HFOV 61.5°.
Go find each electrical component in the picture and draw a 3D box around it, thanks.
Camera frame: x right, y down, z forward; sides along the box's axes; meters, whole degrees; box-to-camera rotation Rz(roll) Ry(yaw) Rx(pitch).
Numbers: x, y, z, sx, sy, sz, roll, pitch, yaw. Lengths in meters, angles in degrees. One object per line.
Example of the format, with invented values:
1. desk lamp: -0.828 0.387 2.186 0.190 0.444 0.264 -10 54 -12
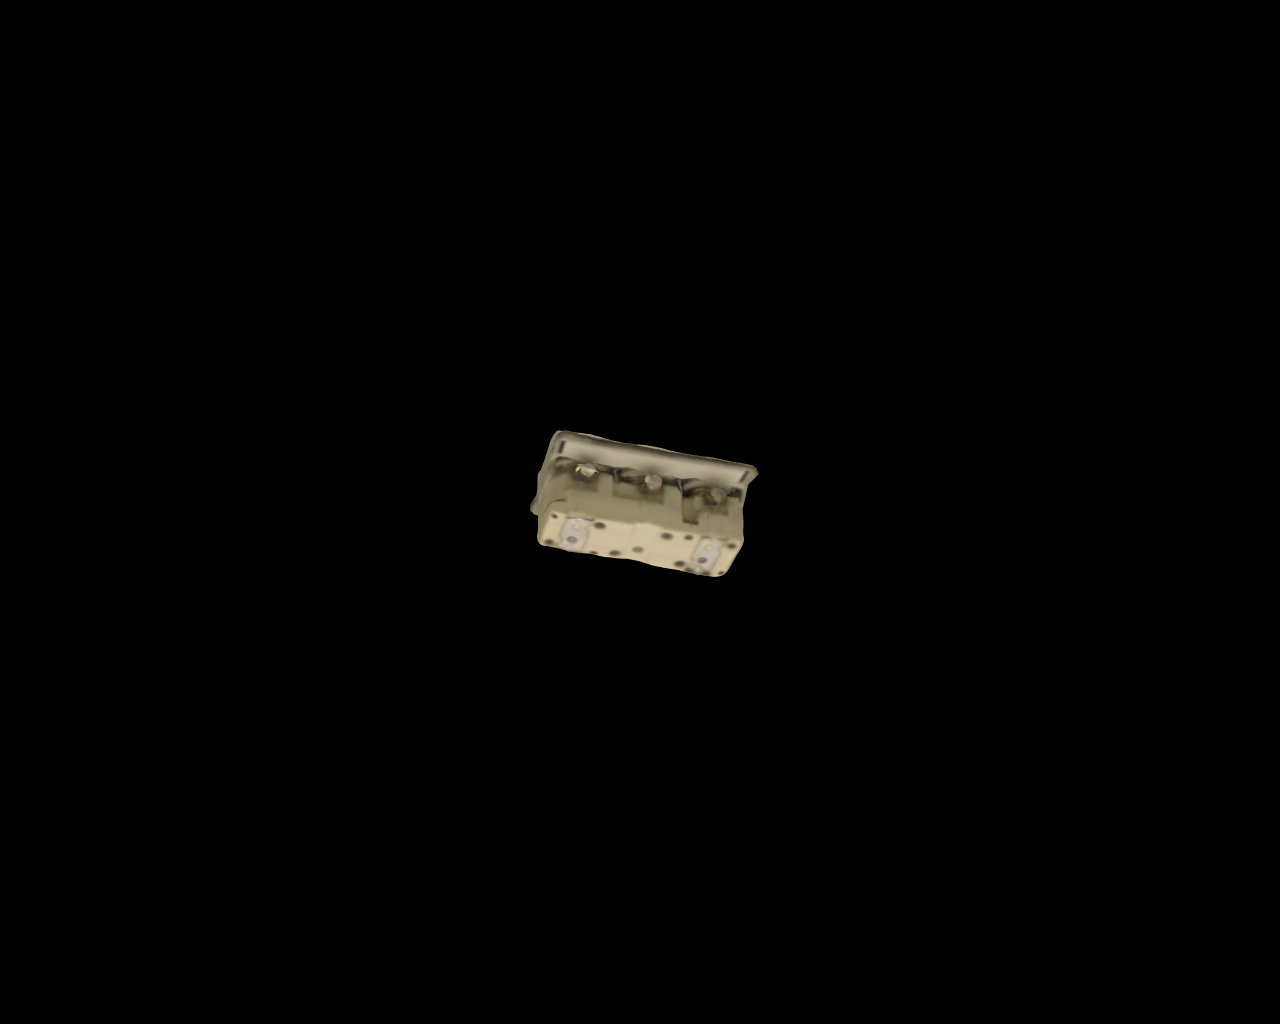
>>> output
1. electrical component: 0.001 -0.003 0.650 0.121 0.063 0.078 11 -39 -13
